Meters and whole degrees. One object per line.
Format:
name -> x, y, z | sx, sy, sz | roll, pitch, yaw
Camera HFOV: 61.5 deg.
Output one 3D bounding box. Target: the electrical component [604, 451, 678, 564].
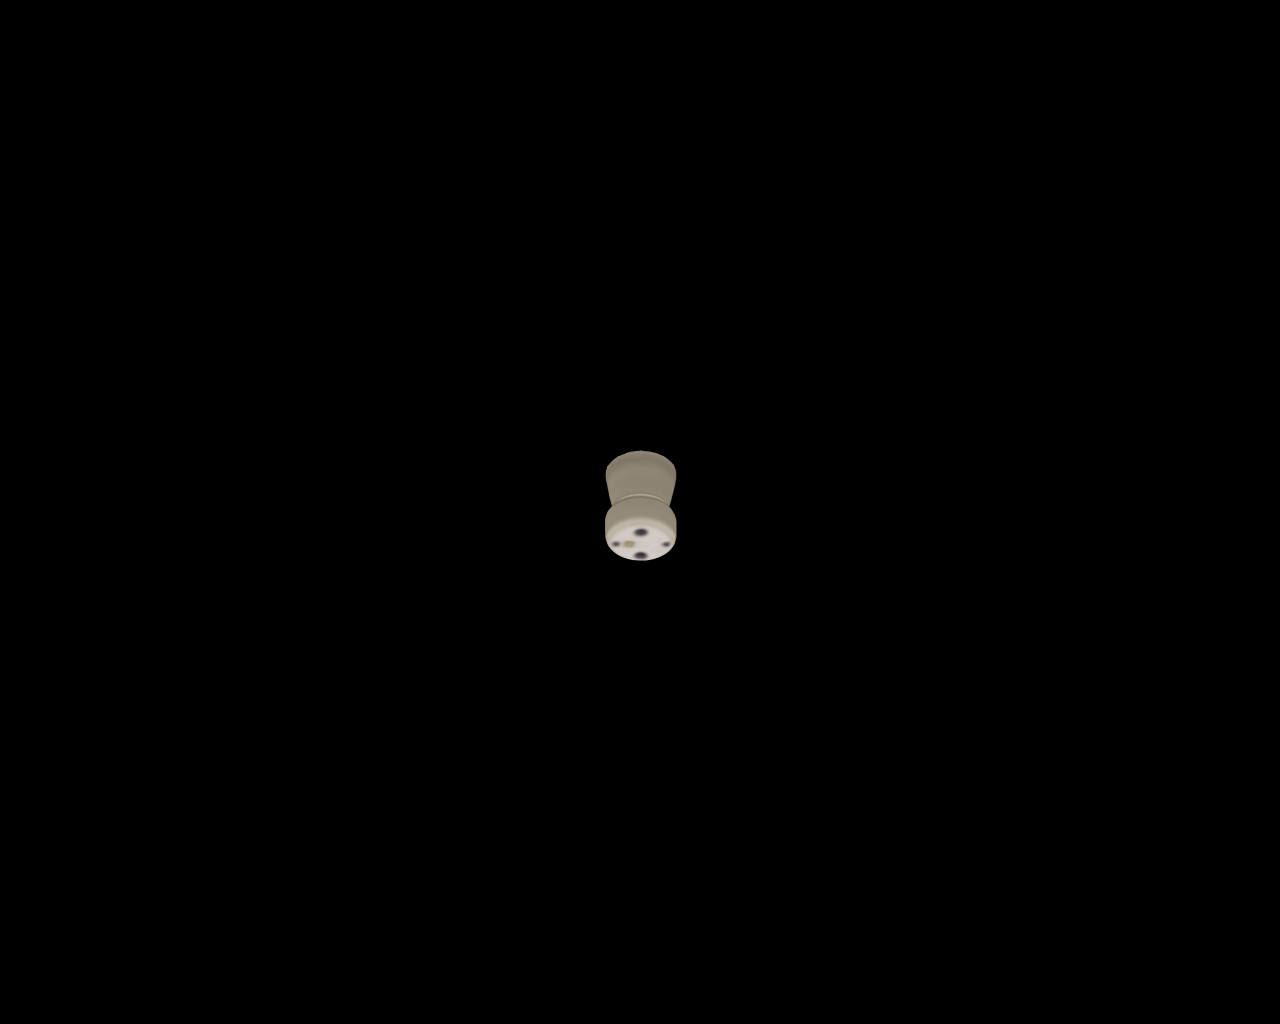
electrical component -> 0.001, -0.003, 0.650 | 0.045, 0.055, 0.044 | 0, -37, 0
